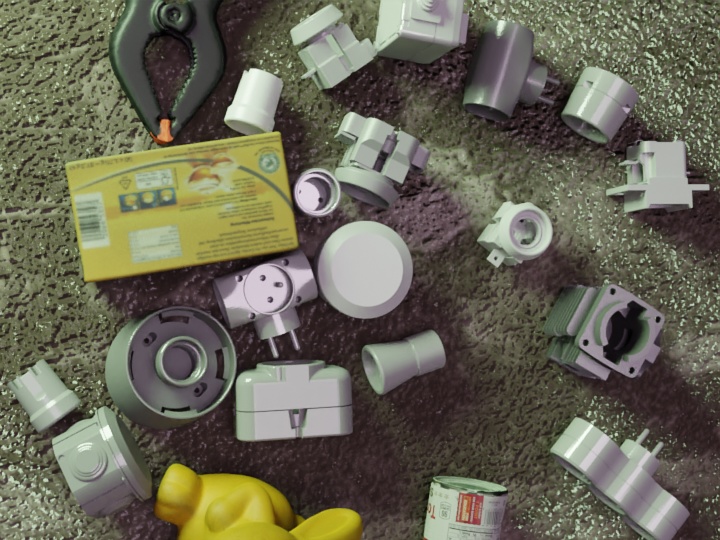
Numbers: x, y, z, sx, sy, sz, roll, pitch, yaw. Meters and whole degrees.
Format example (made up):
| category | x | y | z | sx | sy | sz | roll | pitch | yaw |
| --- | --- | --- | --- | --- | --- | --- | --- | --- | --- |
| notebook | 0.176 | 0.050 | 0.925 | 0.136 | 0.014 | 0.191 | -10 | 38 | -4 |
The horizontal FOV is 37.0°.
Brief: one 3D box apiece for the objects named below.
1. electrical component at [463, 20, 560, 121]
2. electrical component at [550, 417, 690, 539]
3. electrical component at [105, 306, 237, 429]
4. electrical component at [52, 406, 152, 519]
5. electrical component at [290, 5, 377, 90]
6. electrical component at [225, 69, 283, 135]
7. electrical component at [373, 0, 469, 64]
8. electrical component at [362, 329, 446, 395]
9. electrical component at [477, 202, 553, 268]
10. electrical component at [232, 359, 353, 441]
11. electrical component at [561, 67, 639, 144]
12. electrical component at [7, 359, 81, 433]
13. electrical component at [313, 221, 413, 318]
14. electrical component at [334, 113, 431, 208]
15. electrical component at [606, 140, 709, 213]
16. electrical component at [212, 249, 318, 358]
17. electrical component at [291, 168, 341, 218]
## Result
| category | x | y | z | sx | sy | sz | roll | pitch | yaw |
| --- | --- | --- | --- | --- | --- | --- | --- | --- | --- |
| electrical component | 0.138 | -0.168 | 0.942 | 0.079 | 0.043 | 0.077 | 18 | 85 | -13 |
| electrical component | 0.243 | 0.177 | 0.962 | 0.138 | 0.052 | 0.073 | 42 | 80 | -10 |
| electrical component | -0.151 | 0.078 | 0.870 | 0.099 | 0.064 | 0.099 | 5 | 78 | -23 |
| electrical component | -0.199 | 0.151 | 0.838 | 0.051 | 0.080 | 0.080 | -28 | 96 | -8 |
| electrical component | -0.026 | -0.187 | 0.901 | 0.066 | 0.048 | 0.055 | -36 | 106 | -11 |
| electrical component | -0.086 | -0.138 | 0.889 | 0.040 | 0.040 | 0.046 | 19 | 80 | -13 |
| electrical component | 0.054 | -0.213 | 0.894 | 0.061 | 0.096 | 0.061 | 8 | 88 | -14 |
| electrical component | 0.040 | 0.076 | 0.918 | 0.065 | 0.044 | 0.044 | -18 | 94 | -18 |
| electrical component | 0.137 | -0.032 | 0.935 | 0.048 | 0.055 | 0.066 | 38 | 81 | -11 |
| electrical component | -0.056 | 0.106 | 0.887 | 0.095 | 0.054 | 0.059 | -2 | 90 | -14 |
| electrical component | 0.212 | -0.145 | 0.956 | 0.055 | 0.055 | 0.047 | 32 | 86 | -12 |
| electrical component | -0.249 | 0.098 | 0.846 | 0.040 | 0.040 | 0.046 | -37 | 92 | -12 |
| electrical component | 0.000 | 0.000 | 0.903 | 0.080 | 0.051 | 0.080 | 0 | 89 | -14 |
| electrical component | 0.013 | -0.089 | 0.904 | 0.078 | 0.058 | 0.057 | 25 | 81 | -13 |
| electrical component | 0.269 | -0.085 | 0.976 | 0.081 | 0.042 | 0.063 | -1 | 89 | -15 |
| electrical component | -0.072 | 0.032 | 0.888 | 0.077 | 0.044 | 0.079 | -20 | 95 | -14 |
| electrical component | -0.040 | -0.063 | 0.896 | 0.040 | 0.046 | 0.040 | 0 | 90 | -14 |
